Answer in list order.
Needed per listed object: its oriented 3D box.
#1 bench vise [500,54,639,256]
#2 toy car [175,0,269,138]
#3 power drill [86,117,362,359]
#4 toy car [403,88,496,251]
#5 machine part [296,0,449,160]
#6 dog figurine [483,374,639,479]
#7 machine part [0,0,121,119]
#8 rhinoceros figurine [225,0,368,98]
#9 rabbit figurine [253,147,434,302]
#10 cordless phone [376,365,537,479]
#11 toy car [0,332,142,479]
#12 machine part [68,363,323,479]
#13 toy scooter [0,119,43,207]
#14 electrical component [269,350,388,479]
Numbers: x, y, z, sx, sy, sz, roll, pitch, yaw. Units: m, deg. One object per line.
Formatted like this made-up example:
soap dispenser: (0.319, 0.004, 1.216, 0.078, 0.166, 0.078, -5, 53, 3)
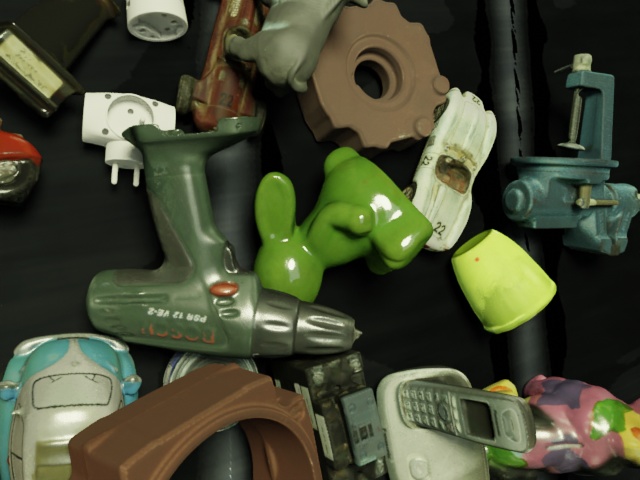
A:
bench vise: (0.330, -0.101, 0.663, 0.224, 0.129, 0.240, 1, 97, -12)
toy car: (-0.083, -0.198, 0.541, 0.089, 0.053, 0.202, 16, 79, -18)
power drill: (-0.082, 0.000, 0.461, 0.232, 0.086, 0.207, -2, 104, 1)
toy car: (0.150, -0.084, 0.624, 0.073, 0.056, 0.201, 27, 75, -18)
machine part: (0.056, -0.177, 0.595, 0.179, 0.056, 0.179, 3, 82, -22)
dog figurine: (0.282, 0.205, 0.561, 0.191, 0.219, 0.108, -4, 82, -24)
machine part: (-0.228, -0.176, 0.466, 0.084, 0.039, 0.139, 40, 56, -33)
rhinoceros figurine: (-0.010, -0.224, 0.498, 0.073, 0.112, 0.190, 35, 74, -35)
rabbit figurine: (-0.001, -0.002, 0.523, 0.170, 0.121, 0.159, -40, 97, -7)
cordless phone: (0.142, 0.199, 0.520, 0.089, 0.184, 0.146, -8, 87, -28)
toy car: (-0.201, 0.155, 0.424, 0.109, 0.103, 0.161, 5, 80, -22)
machine part: (-0.087, 0.213, 0.406, 0.201, 0.087, 0.201, -20, 102, -47)
toy scooter: (-0.317, -0.099, 0.418, 0.184, 0.075, 0.135, 3, 82, -26)
electrical component: (0.009, 0.160, 0.495, 0.058, 0.134, 0.114, -15, 92, -25)
